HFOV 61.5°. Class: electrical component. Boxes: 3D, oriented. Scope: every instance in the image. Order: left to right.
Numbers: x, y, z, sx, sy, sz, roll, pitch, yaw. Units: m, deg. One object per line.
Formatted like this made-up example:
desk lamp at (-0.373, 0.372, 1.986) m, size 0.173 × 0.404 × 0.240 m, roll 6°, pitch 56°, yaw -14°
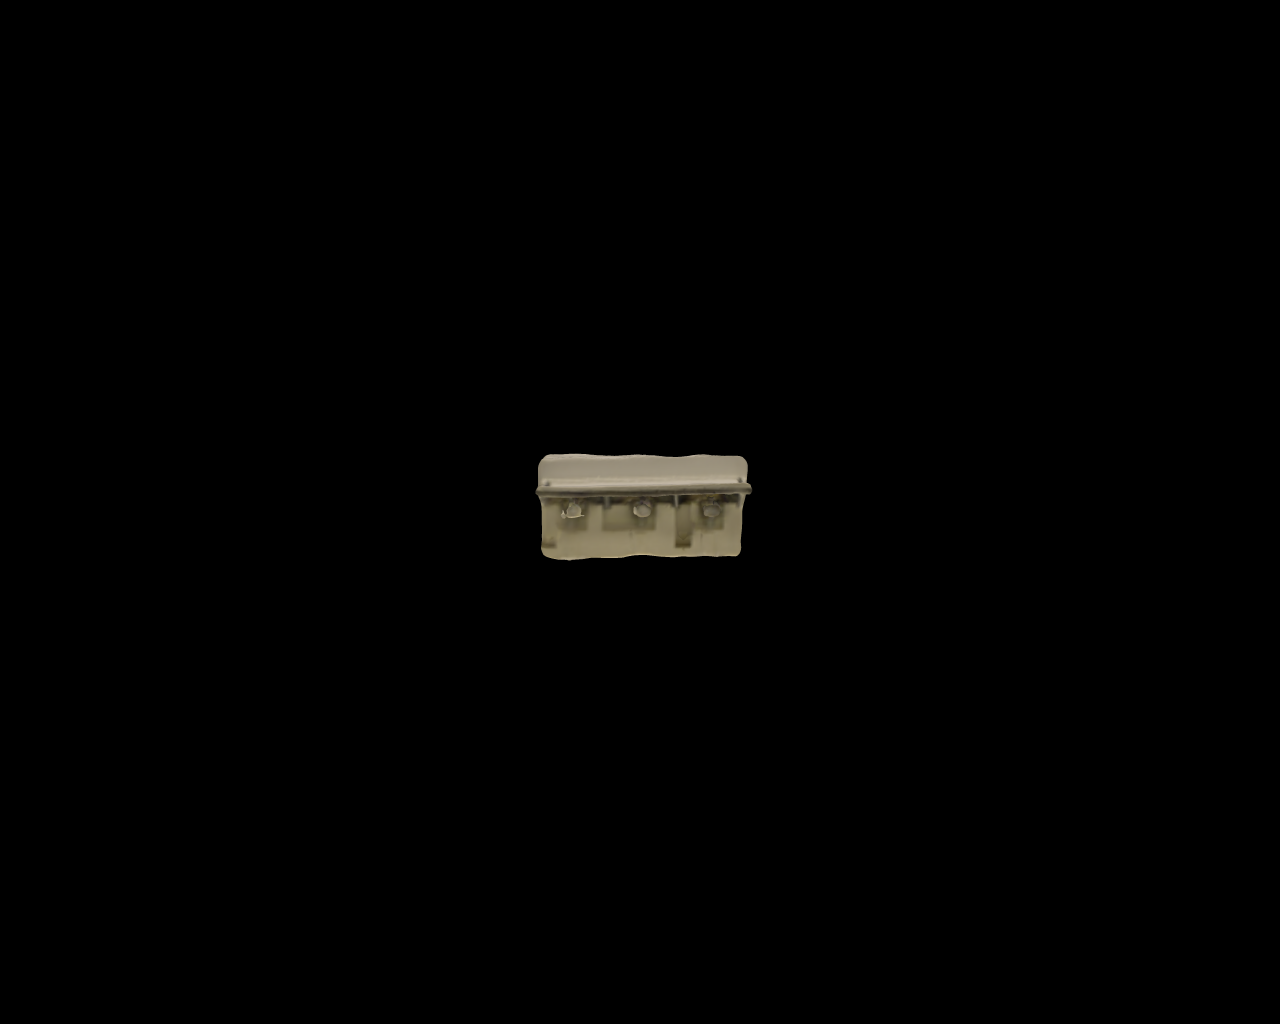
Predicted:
electrical component at (0.001, -0.003, 0.650) m, size 0.121 × 0.063 × 0.079 m, roll 0°, pitch 4°, yaw -2°
